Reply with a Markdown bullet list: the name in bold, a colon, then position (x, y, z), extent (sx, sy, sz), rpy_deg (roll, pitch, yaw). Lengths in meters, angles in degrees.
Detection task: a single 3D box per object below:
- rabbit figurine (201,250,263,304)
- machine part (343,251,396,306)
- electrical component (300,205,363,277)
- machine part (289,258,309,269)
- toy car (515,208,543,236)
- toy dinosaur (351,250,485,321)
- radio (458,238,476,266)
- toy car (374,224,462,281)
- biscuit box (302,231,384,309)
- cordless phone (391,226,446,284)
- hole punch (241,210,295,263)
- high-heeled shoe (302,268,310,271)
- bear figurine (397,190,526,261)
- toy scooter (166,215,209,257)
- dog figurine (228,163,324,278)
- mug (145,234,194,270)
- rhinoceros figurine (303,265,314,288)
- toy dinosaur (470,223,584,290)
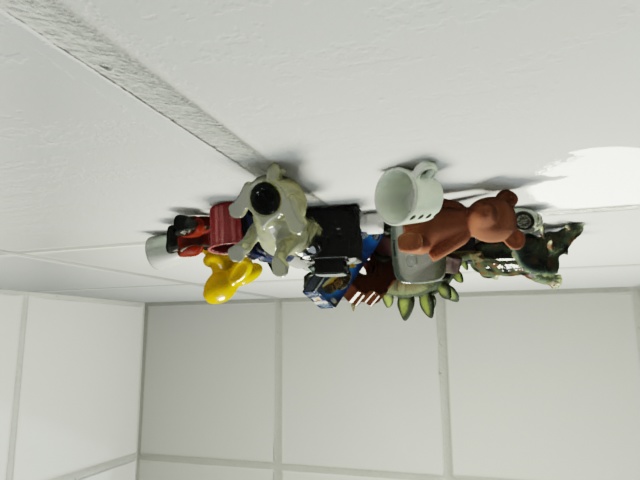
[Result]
- **rabbit figurine**: position (-0.217, 0.062, 1.237), extent (0.163, 0.173, 0.121), rpy_deg (1, 166, 13)
- **machine part**: position (0.090, 0.061, 1.205), extent (0.179, 0.179, 0.056), rpy_deg (5, 143, -27)
- **electrical component**: position (0.023, 0.003, 1.026), extent (0.115, 0.134, 0.058), rpy_deg (-5, 167, 19)
- **machine part**: position (-0.068, 0.022, 1.286), extent (0.079, 0.079, 0.243), rpy_deg (-3, 168, 13)
- **toy car**: position (0.339, -0.031, 1.075), extent (0.202, 0.056, 0.073), rpy_deg (-3, 163, 8)
- **toy dinosaur**: position (0.211, 0.090, 1.290), extent (0.105, 0.198, 0.472), rpy_deg (-16, 179, -36)
- **radio**: position (0.285, 0.037, 1.404), extent (0.131, 0.073, 0.229), rpy_deg (5, 167, -24)
- **toy car**: position (0.205, 0.022, 1.154), extent (0.202, 0.089, 0.053), rpy_deg (16, -149, 21)
- **biscuit box**: position (0.050, 0.045, 1.103), extent (0.059, 0.202, 0.063), rpy_deg (42, 156, -15)
- **cordless phone**: position (0.227, 0.008, 1.018), extent (0.088, 0.146, 0.184), rpy_deg (0, 176, -43)
- **hole punch**: position (-0.078, -0.019, 0.976), extent (0.092, 0.115, 0.142), rpy_deg (-14, 166, 21)
- **high-heeled shoe**: position (0.009, 0.025, 1.406), extent (0.145, 0.086, 0.248), rpy_deg (29, 150, 0)
- **bear figurine**: position (0.233, -0.031, 0.894), extent (0.196, 0.120, 0.131), rpy_deg (-7, 164, 22)
- **toy scooter**: position (-0.246, -0.009, 1.124), extent (0.135, 0.075, 0.184), rpy_deg (2, 165, -23)
- **dog figurine**: position (-0.048, -0.042, 0.853), extent (0.121, 0.172, 0.190), rpy_deg (28, -158, 14)
- **mug**: position (-0.343, 0.025, 1.285), extent (0.107, 0.081, 0.109), rpy_deg (-12, 162, 14)
- **rhinoceros figurine**: position (0.016, 0.094, 1.358), extent (0.112, 0.073, 0.190), rpy_deg (37, 157, -9)
- **toy dinosaur**: position (0.458, 0.043, 1.344), extent (0.192, 0.131, 0.405), rpy_deg (22, 163, -33)
